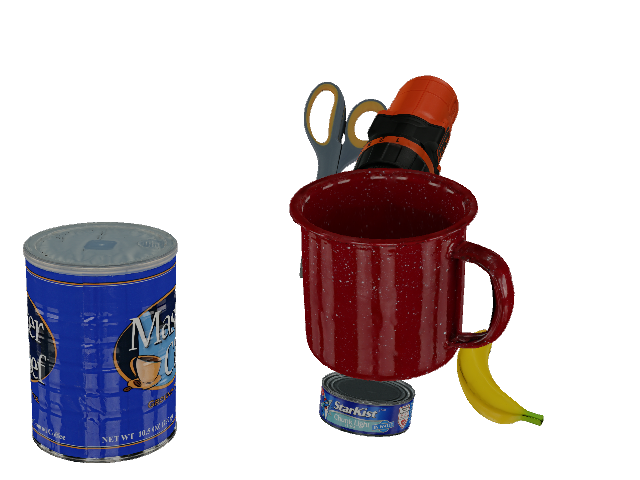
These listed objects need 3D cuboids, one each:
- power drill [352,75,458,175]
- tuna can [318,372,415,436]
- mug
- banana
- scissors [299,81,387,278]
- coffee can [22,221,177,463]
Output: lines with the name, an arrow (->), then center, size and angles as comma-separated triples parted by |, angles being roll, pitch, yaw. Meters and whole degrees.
power drill -> 0.051, 0.000, 0.754 | 0.057, 0.188, 0.184 | 16, 41, 13
tuna can -> 0.042, 0.148, 0.972 | 0.086, 0.034, 0.086 | 7, 11, -1
mug -> 0.042, 0.020, 0.536 | 0.117, 0.081, 0.093 | 13, 29, 29
banana -> 0.194, 0.161, 1.251 | 0.069, 0.037, 0.198 | 10, 25, -16
scissors -> 0.024, -0.063, 1.073 | 0.096, 0.202, 0.016 | -2, -11, 1
coffee can -> -0.151, 0.068, 0.742 | 0.103, 0.140, 0.103 | 2, 17, -1
